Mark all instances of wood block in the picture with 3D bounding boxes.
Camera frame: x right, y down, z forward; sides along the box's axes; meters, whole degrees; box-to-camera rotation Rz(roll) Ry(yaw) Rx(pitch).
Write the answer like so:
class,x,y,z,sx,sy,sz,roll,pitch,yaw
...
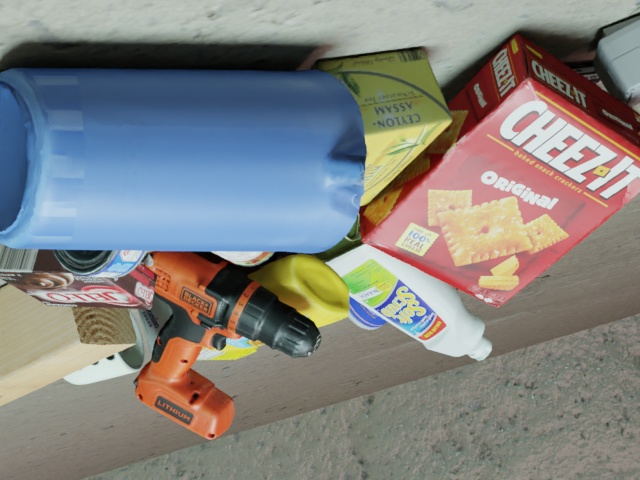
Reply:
class,x,y,z,sx,sy,sz,roll,pitch,yaw
wood block,-0.299,0.100,1.074,0.206,0.091,0.090,-25,164,23

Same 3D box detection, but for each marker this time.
class,x,y,z,sx,sy,sz,roll,pitch,yaw
marker,0.213,-0.145,0.958,0.120,0.020,0.020,-11,164,-29

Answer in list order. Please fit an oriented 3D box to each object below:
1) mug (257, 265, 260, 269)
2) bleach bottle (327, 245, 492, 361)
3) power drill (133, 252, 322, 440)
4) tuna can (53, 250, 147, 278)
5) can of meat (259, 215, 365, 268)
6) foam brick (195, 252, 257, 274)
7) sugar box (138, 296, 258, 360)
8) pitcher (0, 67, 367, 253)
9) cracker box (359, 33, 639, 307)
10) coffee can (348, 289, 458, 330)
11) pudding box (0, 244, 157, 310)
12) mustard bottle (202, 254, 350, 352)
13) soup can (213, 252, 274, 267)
class,x,y,z,sx,sy,sz,roll,pitch,yaw
mug,-0.084,0.056,1.222,0.082,0.093,0.117,-18,-157,17
bleach bottle,0.113,0.064,1.237,0.250,0.068,0.103,36,135,-25
power drill,-0.101,0.107,1.043,0.057,0.184,0.188,-47,162,-52
tuna can,-0.170,-0.014,0.824,0.086,0.086,0.033,-27,162,30
can of meat,-0.007,0.001,1.121,0.101,0.057,0.084,-25,176,-45
foam brick,-0.112,0.027,1.119,0.078,0.051,0.053,-12,164,-27
sugar box,-0.142,0.092,1.240,0.048,0.093,0.176,-26,163,24
pitcher,-0.103,-0.053,0.712,0.242,0.145,0.149,-2,146,-39
cracker box,0.161,-0.048,0.919,0.164,0.072,0.214,26,129,-25
coffee can,0.099,0.040,1.336,0.141,0.103,0.102,-29,162,35
pudding box,-0.210,0.029,0.916,0.114,0.039,0.090,3,158,23
mustard bottle,-0.070,0.073,1.091,0.192,0.058,0.096,-22,145,33
soup can,-0.082,-0.016,0.963,0.068,0.068,0.102,-22,165,12
